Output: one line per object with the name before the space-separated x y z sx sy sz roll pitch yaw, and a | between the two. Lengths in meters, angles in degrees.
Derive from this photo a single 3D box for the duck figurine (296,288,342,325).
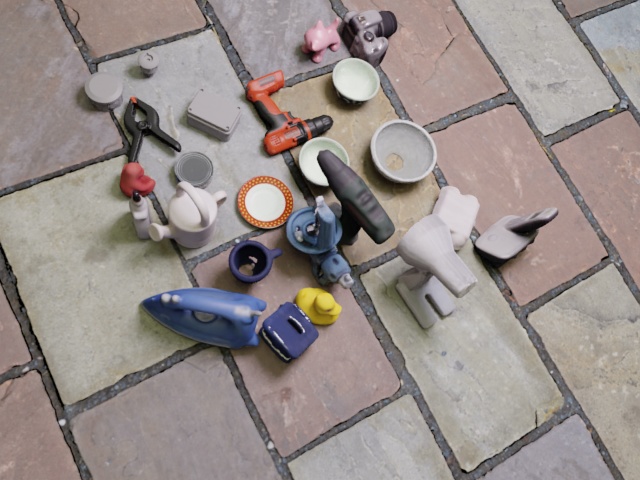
duck figurine | 0.000 0.137 1.238 0.104 0.086 0.077 29 68 -2

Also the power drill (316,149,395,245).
power drill | 0.058 -0.073 1.254 0.229 0.208 0.076 45 69 5

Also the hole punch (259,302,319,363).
hole punch | -0.064 0.189 1.204 0.101 0.091 0.108 -42 85 -21

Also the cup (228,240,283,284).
cup | -0.140 0.051 1.229 0.118 0.095 0.091 -20 77 -18

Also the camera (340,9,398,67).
camera | 0.142 -0.539 1.483 0.137 0.100 0.143 -26 79 -19

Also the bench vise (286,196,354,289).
bench vise | 0.019 -0.004 1.216 0.207 0.219 0.122 40 69 3

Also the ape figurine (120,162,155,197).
ape figurine | -0.398 -0.136 1.234 0.076 0.092 0.078 -33 82 -20

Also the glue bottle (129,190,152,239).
glue bottle | -0.369 -0.062 1.173 0.037 0.173 0.078 -11 75 -16

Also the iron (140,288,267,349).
iron | -0.236 0.140 1.154 0.258 0.141 0.119 11 70 -9

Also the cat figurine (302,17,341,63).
cat figurine | 0.005 -0.509 1.433 0.067 0.117 0.128 44 69 4

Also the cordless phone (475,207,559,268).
cordless phone | 0.462 -0.018 1.339 0.148 0.185 0.094 -40 84 -21

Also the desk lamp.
desk lamp | 0.247 0.067 1.247 0.118 0.213 0.203 -30 81 -20

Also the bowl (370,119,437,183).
bowl | 0.195 -0.205 1.400 0.167 0.074 0.167 4 71 -11

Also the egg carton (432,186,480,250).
egg carton | 0.320 -0.053 1.381 0.107 0.069 0.150 25 69 -4

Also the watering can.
watering can | -0.267 -0.052 1.181 0.101 0.194 0.173 32 68 -1
